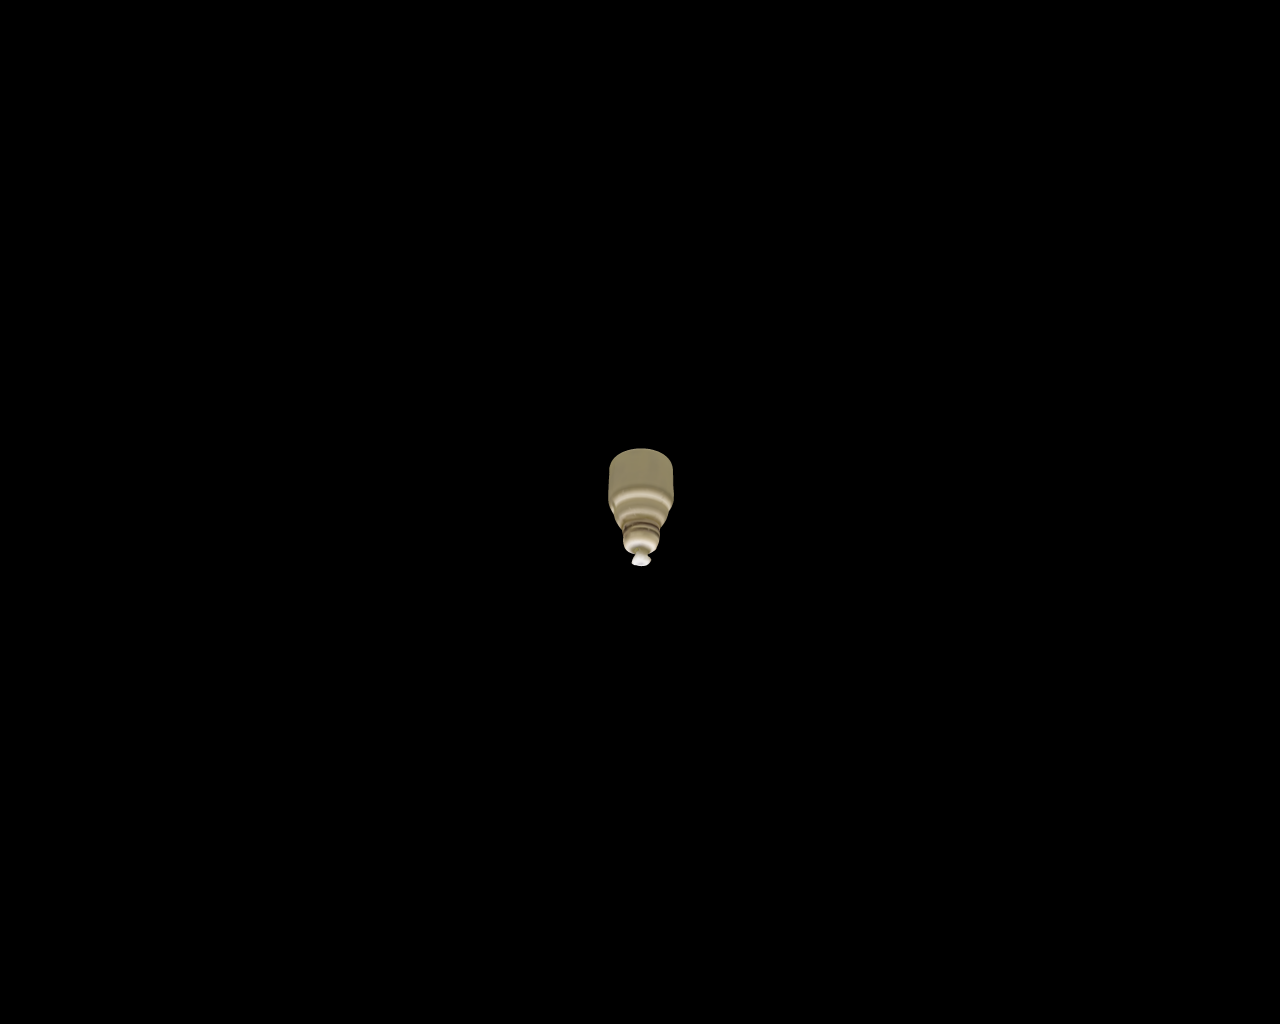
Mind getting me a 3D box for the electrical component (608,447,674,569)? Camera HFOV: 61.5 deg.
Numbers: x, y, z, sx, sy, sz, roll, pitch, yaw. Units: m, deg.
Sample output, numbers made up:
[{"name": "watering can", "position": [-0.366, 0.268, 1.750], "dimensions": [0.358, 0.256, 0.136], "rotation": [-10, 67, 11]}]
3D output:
[{"name": "electrical component", "position": [0.001, -0.003, 0.650], "dimensions": [0.040, 0.078, 0.040], "rotation": [0, -33, 0]}]
